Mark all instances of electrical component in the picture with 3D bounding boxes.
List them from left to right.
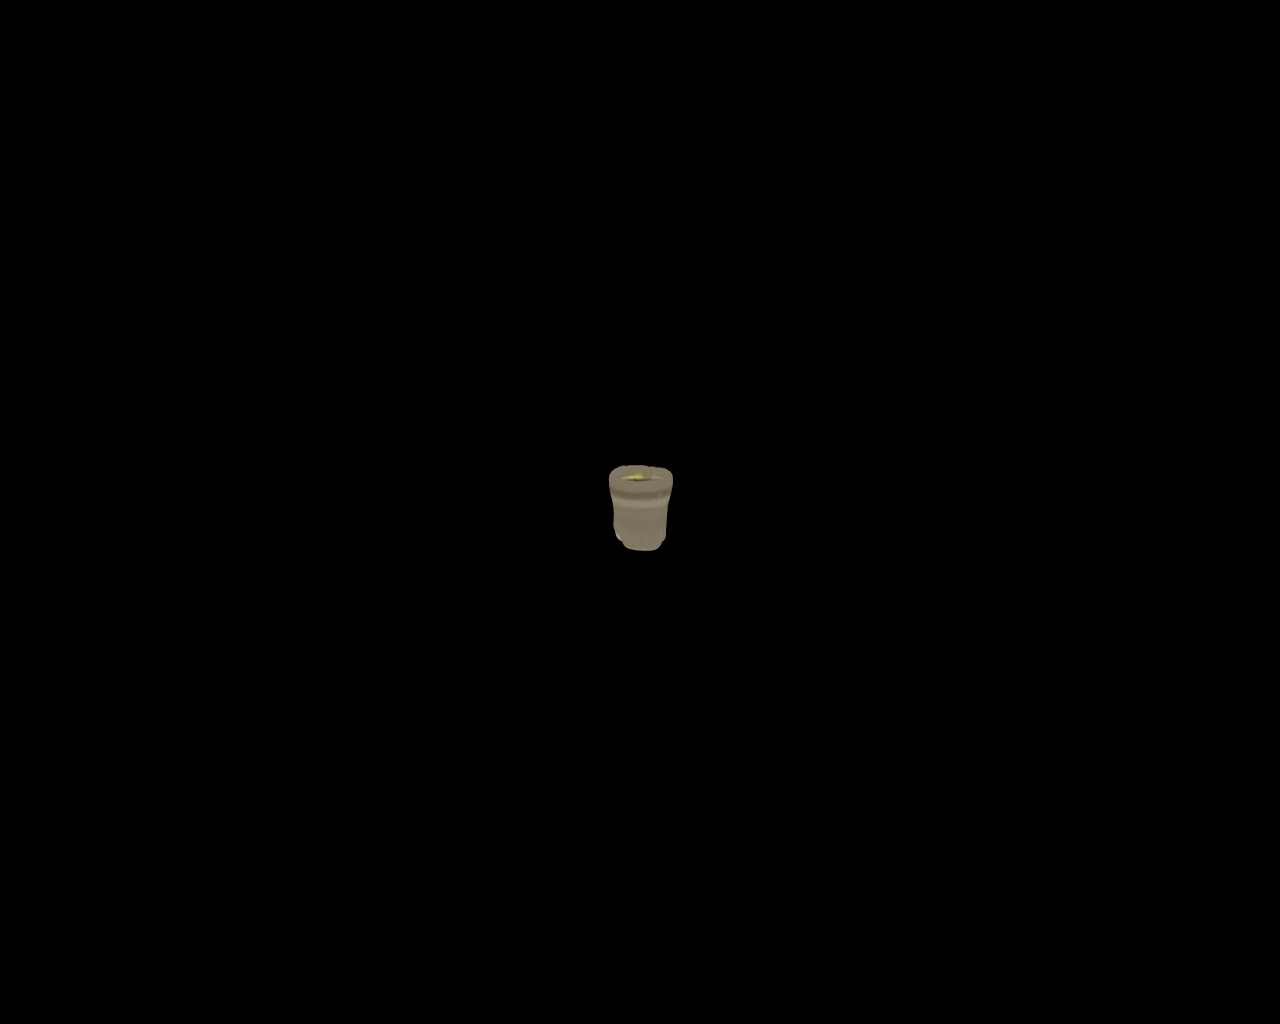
[{"bbox_3d":[0.001,-0.003,0.650,0.040,0.046,0.040,0,16,0],"label":"electrical component"}]
